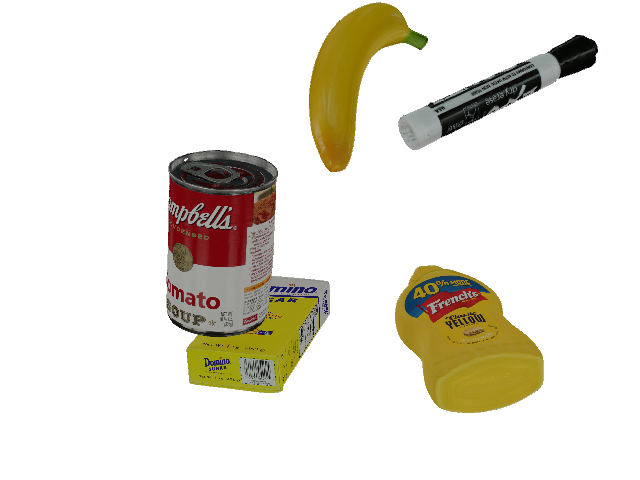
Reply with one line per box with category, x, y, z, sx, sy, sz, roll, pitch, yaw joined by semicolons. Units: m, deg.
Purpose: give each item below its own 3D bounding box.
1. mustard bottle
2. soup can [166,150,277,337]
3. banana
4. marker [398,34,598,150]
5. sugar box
mustard bottle;0.119;0.075;0.947;0.096;0.058;0.192;-12;28;-8
soup can;-0.064;0.001;0.681;0.068;0.102;0.068;4;25;-2
banana;0.029;-0.131;0.815;0.069;0.197;0.037;38;-42;-5
marker;0.096;-0.080;0.563;0.121;0.020;0.020;-26;8;-17
sugar box;-0.057;0.087;1.060;0.093;0.048;0.176;4;25;15
